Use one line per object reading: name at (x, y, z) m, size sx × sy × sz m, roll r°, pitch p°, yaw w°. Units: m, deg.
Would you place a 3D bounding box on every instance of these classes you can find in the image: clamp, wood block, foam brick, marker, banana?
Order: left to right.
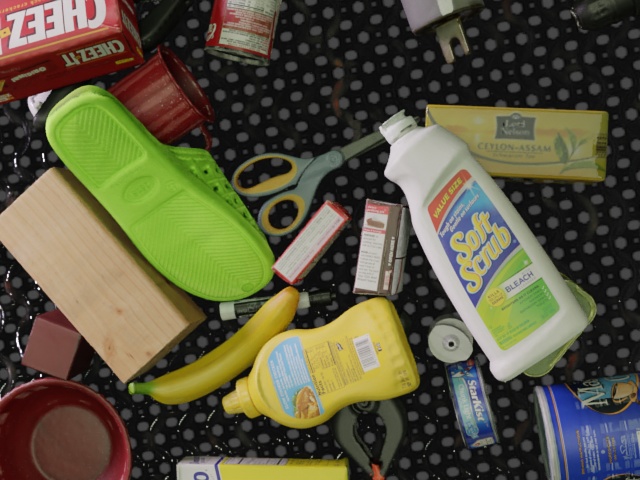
foam brick at (-0.262, 0.106, 1.090) m, size 0.051 × 0.078 × 0.053 m, roll 20°, pitch 93°, yaw 4°
clamp at (-0.222, -0.205, 1.082) m, size 0.210 × 0.036 × 0.164 m, roll -19°, pitch 67°, yaw 1°
wood block at (-0.221, 0.033, 1.078) m, size 0.090 × 0.090 × 0.206 m, roll -42°, pitch 87°, yaw 5°
banana at (-0.095, 0.116, 1.079) m, size 0.198 × 0.069 × 0.037 m, roll -33°, pitch 66°, yaw 4°
marker at (-0.042, 0.065, 1.095) m, size 0.121 × 0.020 × 0.020 m, roll -8°, pitch 90°, yaw 6°
clamp at (0.036, 0.157, 1.081) m, size 0.120 × 0.039 × 0.171 m, roll -2°, pitch 87°, yaw 16°

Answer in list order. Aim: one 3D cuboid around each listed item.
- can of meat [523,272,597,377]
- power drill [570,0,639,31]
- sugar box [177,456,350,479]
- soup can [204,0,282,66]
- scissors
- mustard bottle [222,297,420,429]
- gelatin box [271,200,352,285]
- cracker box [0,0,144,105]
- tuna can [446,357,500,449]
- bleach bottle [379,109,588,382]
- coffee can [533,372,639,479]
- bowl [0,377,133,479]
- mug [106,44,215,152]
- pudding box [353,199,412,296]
can of meat at (0.219, 0.082, 1.035) m, size 0.057 × 0.084 × 0.102 m, roll 38°, pitch 95°, yaw 4°
power drill at (0.358, -0.193, 1.027) m, size 0.184 × 0.057 × 0.187 m, roll -26°, pitch 89°, yaw 6°
sugar box at (-0.057, 0.271, 1.088) m, size 0.176 × 0.048 × 0.093 m, roll -1°, pitch 91°, yaw 5°
soup can at (-0.073, -0.232, 1.067) m, size 0.068 × 0.068 × 0.102 m, roll 12°, pitch 92°, yaw 6°
scissors at (0.010, -0.061, 1.089) m, size 0.202 × 0.016 × 0.096 m, roll -10°, pitch 91°, yaw 6°
mustard bottle at (-0.006, 0.131, 1.042) m, size 0.192 × 0.058 × 0.096 m, roll -21°, pitch 80°, yaw 10°
gelatin box at (-0.007, 0.001, 1.063) m, size 0.030 × 0.073 × 0.089 m, roll 39°, pitch 95°, yaw 4°
cracker box at (-0.274, -0.257, 1.052) m, size 0.164 × 0.072 × 0.214 m, roll -15°, pitch 67°, yaw 6°
tuna can at (0.149, 0.160, 1.044) m, size 0.034 × 0.086 × 0.086 m, roll -15°, pitch 90°, yaw 8°
bleach bottle at (0.131, -0.003, 0.963) m, size 0.102 × 0.068 × 0.251 m, roll -36°, pitch 88°, yaw 7°
coffee can at (0.283, 0.181, 1.021) m, size 0.140 × 0.102 × 0.103 m, roll -9°, pitch 90°, yaw 6°
bowl at (-0.266, 0.219, 1.104) m, size 0.162 × 0.055 × 0.162 m, roll 0°, pitch 91°, yaw 6°
mug at (-0.158, -0.126, 1.073) m, size 0.081 × 0.093 × 0.117 m, roll -33°, pitch 107°, yaw 10°
pudding box at (0.063, 0.008, 1.036) m, size 0.039 × 0.113 × 0.090 m, roll 7°, pitch 91°, yaw 9°
